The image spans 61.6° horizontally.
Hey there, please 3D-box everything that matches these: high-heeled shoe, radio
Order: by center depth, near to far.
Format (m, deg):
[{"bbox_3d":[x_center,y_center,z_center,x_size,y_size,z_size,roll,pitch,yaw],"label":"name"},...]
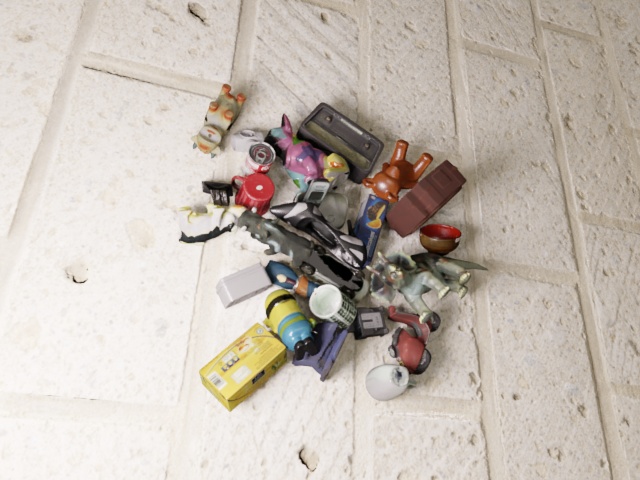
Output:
[{"bbox_3d":[-0.003,-0.004,1.280,0.249,0.086,0.145,8,57,-22],"label":"high-heeled shoe"},{"bbox_3d":[0.058,-0.271,1.497,0.229,0.073,0.131,35,60,-2],"label":"radio"}]

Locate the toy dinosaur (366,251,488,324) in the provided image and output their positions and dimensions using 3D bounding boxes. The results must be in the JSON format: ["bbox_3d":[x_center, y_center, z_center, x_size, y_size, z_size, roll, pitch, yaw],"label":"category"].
[{"bbox_3d":[0.269,0.086,1.376,0.192,0.131,0.405,42,32,26],"label":"toy dinosaur"}]

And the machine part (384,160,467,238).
[{"bbox_3d":[0.281,-0.105,1.426,0.201,0.201,0.087,-38,83,-30],"label":"machine part"}]

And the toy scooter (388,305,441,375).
[{"bbox_3d":[0.216,0.232,1.321,0.135,0.075,0.184,29,57,-5],"label":"toy scooter"}]

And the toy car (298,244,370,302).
[{"bbox_3d":[0.030,0.080,1.336,0.202,0.056,0.073,32,66,-2],"label":"toy car"}]

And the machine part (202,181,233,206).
[{"bbox_3d":[-0.246,-0.117,1.297,0.084,0.139,0.039,14,105,-18],"label":"machine part"}]

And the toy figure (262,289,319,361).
[{"bbox_3d":[-0.064,0.183,1.201,0.082,0.089,0.180,4,27,-32],"label":"toy figure"}]

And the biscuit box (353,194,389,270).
[{"bbox_3d":[0.122,-0.021,1.412,0.063,0.059,0.203,24,61,-8],"label":"biscuit box"}]

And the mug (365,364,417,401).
[{"bbox_3d":[0.172,0.328,1.241,0.109,0.107,0.081,17,63,-9],"label":"mug"}]

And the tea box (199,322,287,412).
[{"bbox_3d":[-0.163,0.269,1.153,0.098,0.068,0.169,37,56,27],"label":"tea box"}]

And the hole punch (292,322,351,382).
[{"bbox_3d":[0.002,0.246,1.218,0.092,0.115,0.142,31,59,5],"label":"hole punch"}]

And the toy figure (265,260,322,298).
[{"bbox_3d":[-0.063,0.100,1.289,0.154,0.057,0.064,28,37,-2],"label":"toy figure"}]

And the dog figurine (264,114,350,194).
[{"bbox_3d":[-0.042,-0.231,1.426,0.191,0.108,0.219,-18,71,-25],"label":"dog figurine"}]

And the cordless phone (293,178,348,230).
[{"bbox_3d":[0.013,-0.100,1.338,0.146,0.184,0.089,2,61,-19],"label":"cordless phone"}]

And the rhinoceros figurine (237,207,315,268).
[{"bbox_3d":[-0.106,-0.006,1.264,0.190,0.112,0.073,29,74,3],"label":"rhinoceros figurine"}]

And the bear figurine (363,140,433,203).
[{"bbox_3d":[0.208,-0.184,1.455,0.120,0.131,0.196,34,28,18],"label":"bear figurine"}]

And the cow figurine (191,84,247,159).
[{"bbox_3d":[-0.265,-0.297,1.379,0.085,0.127,0.195,25,46,-8],"label":"cow figurine"}]

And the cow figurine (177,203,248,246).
[{"bbox_3d":[-0.252,-0.036,1.275,0.167,0.068,0.098,-5,104,-20],"label":"cow figurine"}]

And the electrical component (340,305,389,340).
[{"bbox_3d":[0.101,0.202,1.309,0.119,0.047,0.075,2,65,-21],"label":"electrical component"}]
